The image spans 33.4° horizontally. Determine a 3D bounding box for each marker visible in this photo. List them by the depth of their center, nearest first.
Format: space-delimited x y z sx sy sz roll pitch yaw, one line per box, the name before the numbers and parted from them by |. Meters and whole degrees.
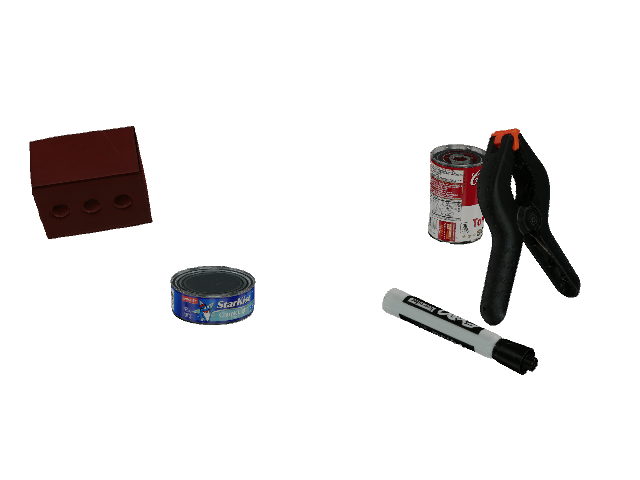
marker | 0.094 0.062 0.729 0.121 0.020 0.020 24 14 36

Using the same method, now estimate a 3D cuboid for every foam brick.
foam brick | -0.164 -0.042 0.762 0.078 0.051 0.053 -10 -40 -6

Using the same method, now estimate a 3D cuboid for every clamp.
clamp | 0.171 -0.010 0.948 0.120 0.171 0.039 -26 11 -40

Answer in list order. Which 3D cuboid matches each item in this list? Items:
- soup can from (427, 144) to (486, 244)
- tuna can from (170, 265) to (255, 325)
soup can | 0.162 -0.054 1.262 0.068 0.102 0.068 0 25 0
tuna can | -0.109 0.055 1.082 0.086 0.034 0.086 2 18 -1
